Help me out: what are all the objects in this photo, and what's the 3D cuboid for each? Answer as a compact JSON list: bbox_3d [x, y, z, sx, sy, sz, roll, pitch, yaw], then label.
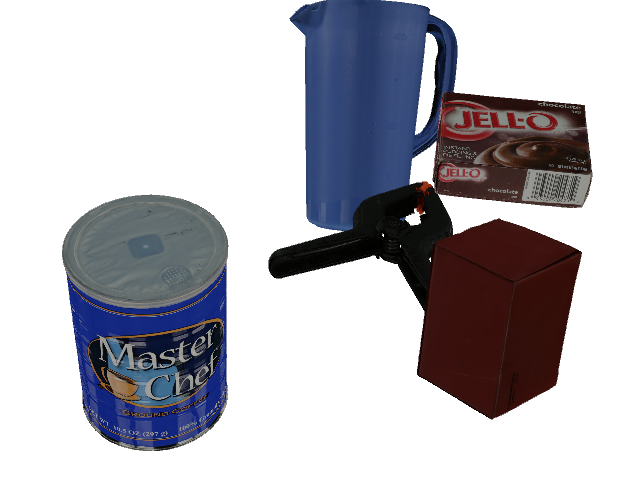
[{"bbox_3d":[0.086,0.037,0.520,0.052,0.078,0.051,-18,34,-38],"label":"foam brick"},{"bbox_3d":[0.054,-0.135,1.144,0.149,0.243,0.144,6,9,24],"label":"pitcher"},{"bbox_3d":[0.144,-0.070,0.806,0.113,0.039,0.090,7,43,3],"label":"pudding box"},{"bbox_3d":[-0.112,0.055,0.709,0.103,0.140,0.103,2,40,-2],"label":"coffee can"},{"bbox_3d":[0.073,0.005,0.969,0.165,0.036,0.209,21,34,22],"label":"clamp"}]
